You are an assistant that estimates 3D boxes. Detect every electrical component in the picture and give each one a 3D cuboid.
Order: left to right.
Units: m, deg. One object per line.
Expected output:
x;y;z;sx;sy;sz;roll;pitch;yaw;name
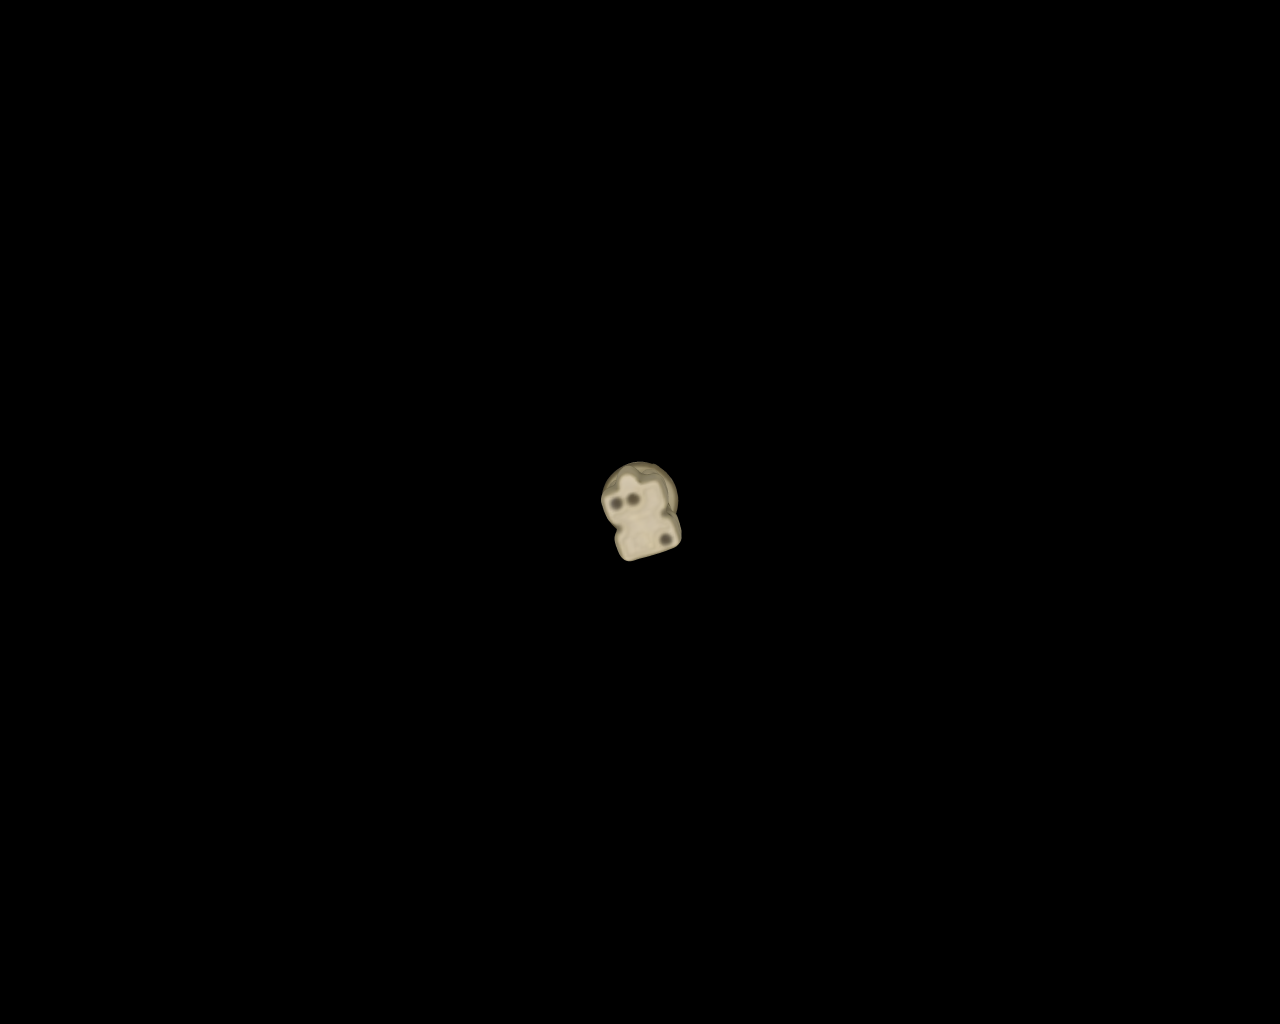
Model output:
0.001;-0.003;0.650;0.048;0.066;0.055;-17;16;5;electrical component
